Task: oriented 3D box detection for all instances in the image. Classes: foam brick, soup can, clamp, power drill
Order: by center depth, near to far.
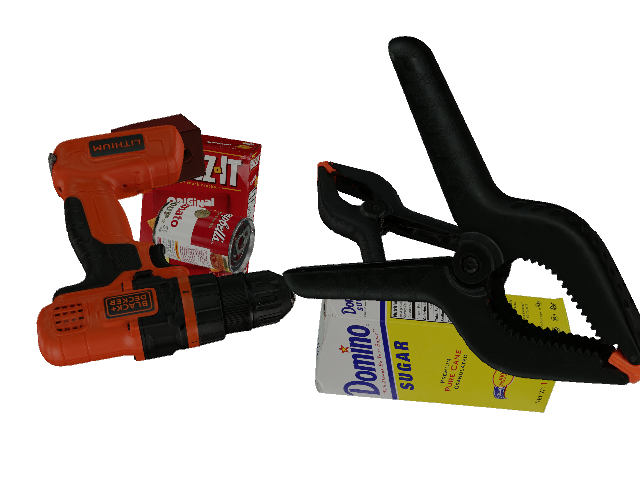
[{"bbox_3d":[0.085,-0.001,0.561,0.210,0.165,0.036,29,25,25],"label":"clamp"},{"bbox_3d":[-0.125,0.000,0.800,0.184,0.188,0.057,-9,-37,-11],"label":"power drill"},{"bbox_3d":[0.063,-0.020,1.007,0.120,0.172,0.039,-17,-37,-27],"label":"clamp"},{"bbox_3d":[-0.161,-0.087,1.057,0.078,0.053,0.051,-17,31,-22],"label":"foam brick"},{"bbox_3d":[-0.136,-0.004,1.250,0.102,0.068,0.068,13,4,18],"label":"soup can"}]

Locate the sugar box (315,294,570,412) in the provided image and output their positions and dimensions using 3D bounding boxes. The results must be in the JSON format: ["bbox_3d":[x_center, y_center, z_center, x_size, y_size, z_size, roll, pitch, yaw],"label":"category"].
[{"bbox_3d":[0.086,0.079,0.786,0.176,0.093,0.048,3,45,-2],"label":"sugar box"}]

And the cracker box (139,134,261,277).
[{"bbox_3d":[-0.185,-0.049,1.620,0.164,0.214,0.072,10,19,6],"label":"cracker box"}]
